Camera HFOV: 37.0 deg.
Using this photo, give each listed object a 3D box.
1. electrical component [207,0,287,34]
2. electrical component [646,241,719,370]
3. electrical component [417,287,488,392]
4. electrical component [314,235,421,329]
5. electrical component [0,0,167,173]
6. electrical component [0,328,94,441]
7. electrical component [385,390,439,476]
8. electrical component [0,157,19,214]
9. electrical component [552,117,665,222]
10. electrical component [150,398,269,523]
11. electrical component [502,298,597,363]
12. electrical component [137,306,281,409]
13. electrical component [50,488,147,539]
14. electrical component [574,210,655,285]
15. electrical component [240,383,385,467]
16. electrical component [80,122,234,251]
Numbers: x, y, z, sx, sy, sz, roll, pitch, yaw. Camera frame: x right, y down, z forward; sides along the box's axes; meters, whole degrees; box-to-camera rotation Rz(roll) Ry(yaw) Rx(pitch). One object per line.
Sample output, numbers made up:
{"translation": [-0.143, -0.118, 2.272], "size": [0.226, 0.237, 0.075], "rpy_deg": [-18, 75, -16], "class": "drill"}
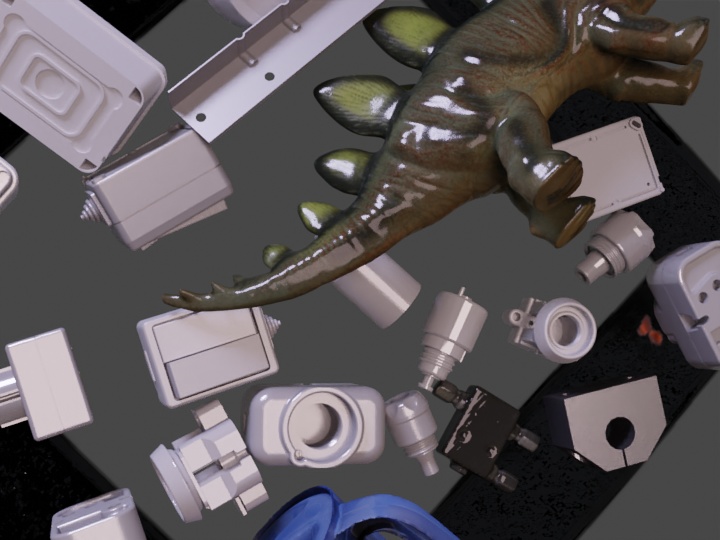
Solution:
{"translation": [-0.065, -0.219, 0.757], "size": [0.108, 0.060, 0.108], "rpy_deg": [-8, 105, -32], "class": "electrical component"}
{"translation": [0.269, 0.028, 0.838], "size": [0.054, 0.059, 0.095], "rpy_deg": [-29, 95, -15], "class": "electrical component"}
{"translation": [0.064, 0.052, 0.792], "size": [0.040, 0.040, 0.078], "rpy_deg": [27, 81, -12], "class": "electrical component"}
{"translation": [0.000, 0.000, 0.776], "size": [0.081, 0.043, 0.043], "rpy_deg": [42, 78, -9], "class": "electrical component"}
{"translation": [-0.194, -0.130, 0.709], "size": [0.113, 0.057, 0.078], "rpy_deg": [37, 116, -10], "class": "electrical component"}
{"translation": [-0.223, 0.080, 0.711], "size": [0.077, 0.047, 0.065], "rpy_deg": [-18, 92, -15], "class": "electrical component"}
{"translation": [0.041, 0.121, 0.786], "size": [0.035, 0.035, 0.061], "rpy_deg": [-25, 96, -15], "class": "electrical component"}
{"translation": [-0.285, -0.040, 0.696], "size": [0.078, 0.057, 0.113], "rpy_deg": [40, 78, -10], "class": "electrical component"}
{"translation": [0.168, -0.070, 0.815], "size": [0.096, 0.061, 0.061], "rpy_deg": [-20, 92, -15], "class": "electrical component"}
{"translation": [-0.106, 0.136, 0.734], "size": [0.057, 0.058, 0.078], "rpy_deg": [-28, 94, -17], "class": "electrical component"}
{"translation": [0.146, 0.045, 0.806], "size": [0.066, 0.055, 0.048], "rpy_deg": [23, 81, -13], "class": "electrical component"}
{"translation": [-0.098, 0.051, 0.738], "size": [0.096, 0.061, 0.061], "rpy_deg": [-18, 92, -15], "class": "electrical component"}
{"translation": [-0.164, 0.183, 0.696], "size": [0.054, 0.095, 0.059], "rpy_deg": [-19, 92, -15], "class": "electrical component"}
{"translation": [0.193, -0.014, 0.828], "size": [0.062, 0.043, 0.043], "rpy_deg": [-39, 97, -12], "class": "electrical component"}
{"translation": [-0.032, 0.108, 0.754], "size": [0.095, 0.059, 0.053], "rpy_deg": [2, 87, -15], "class": "electrical component"}
{"translation": [-0.142, -0.051, 0.729], "size": [0.096, 0.062, 0.061], "rpy_deg": [-32, 108, -14], "class": "electrical component"}
